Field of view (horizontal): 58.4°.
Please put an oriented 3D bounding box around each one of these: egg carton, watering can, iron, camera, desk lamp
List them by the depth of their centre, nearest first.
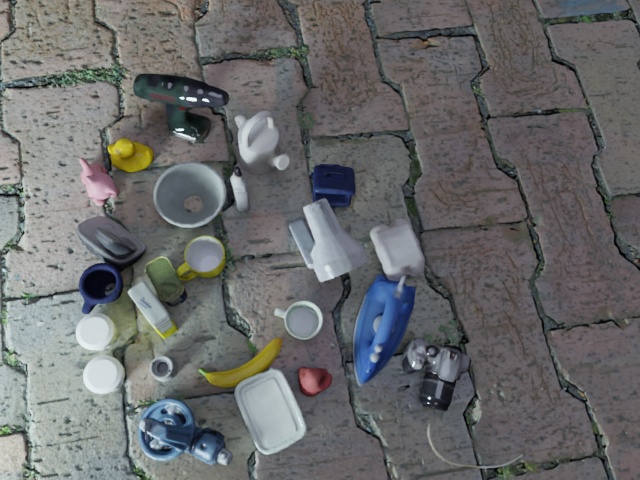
[{"bbox_3d":[0.255,0.302,1.279,0.143,0.101,0.137,17,72,1],"label":"camera"},{"bbox_3d":[0.141,0.199,1.280,0.118,0.141,0.258,20,72,2],"label":"iron"},{"bbox_3d":[0.012,0.005,1.292,0.118,0.213,0.203,-25,76,-12],"label":"desk lamp"},{"bbox_3d":[-0.139,-0.238,1.365,0.173,0.194,0.101,26,72,4],"label":"watering can"},{"bbox_3d":[0.187,0.024,1.377,0.107,0.069,0.150,-18,75,-10],"label":"egg carton"}]

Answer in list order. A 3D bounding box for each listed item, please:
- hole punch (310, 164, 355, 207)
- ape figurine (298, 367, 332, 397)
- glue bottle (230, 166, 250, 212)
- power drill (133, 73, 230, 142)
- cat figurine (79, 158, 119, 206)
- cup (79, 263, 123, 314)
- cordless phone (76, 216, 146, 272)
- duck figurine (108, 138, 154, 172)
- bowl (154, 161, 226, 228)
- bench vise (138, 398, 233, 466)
[{"bbox_3d":[0.031,-0.142,1.404,0.108,0.091,0.101,3,72,-4],"label":"hole punch"},{"bbox_3d":[-0.014,0.305,1.258,0.077,0.092,0.076,35,73,6],"label":"ape figurine"},{"bbox_3d":[-0.188,-0.129,1.337,0.037,0.173,0.078,-14,74,-9],"label":"glue bottle"},{"bbox_3d":[-0.320,-0.320,1.367,0.229,0.208,0.076,15,72,0],"label":"power drill"},{"bbox_3d":[-0.522,-0.138,1.339,0.067,0.118,0.127,-34,78,-14],"label":"cat figurine"},{"bbox_3d":[-0.482,0.118,1.273,0.091,0.095,0.118,23,72,2],"label":"cup"},{"bbox_3d":[-0.475,-0.011,1.267,0.147,0.185,0.094,33,73,6],"label":"cordless phone"},{"bbox_3d":[-0.460,-0.214,1.385,0.104,0.086,0.077,-2,72,-6],"label":"duck figurine"},{"bbox_3d":[-0.306,-0.099,1.368,0.167,0.075,0.167,2,72,-5],"label":"bowl"},{"bbox_3d":[-0.272,0.382,1.142,0.207,0.219,0.121,7,72,-3],"label":"bench vise"}]
